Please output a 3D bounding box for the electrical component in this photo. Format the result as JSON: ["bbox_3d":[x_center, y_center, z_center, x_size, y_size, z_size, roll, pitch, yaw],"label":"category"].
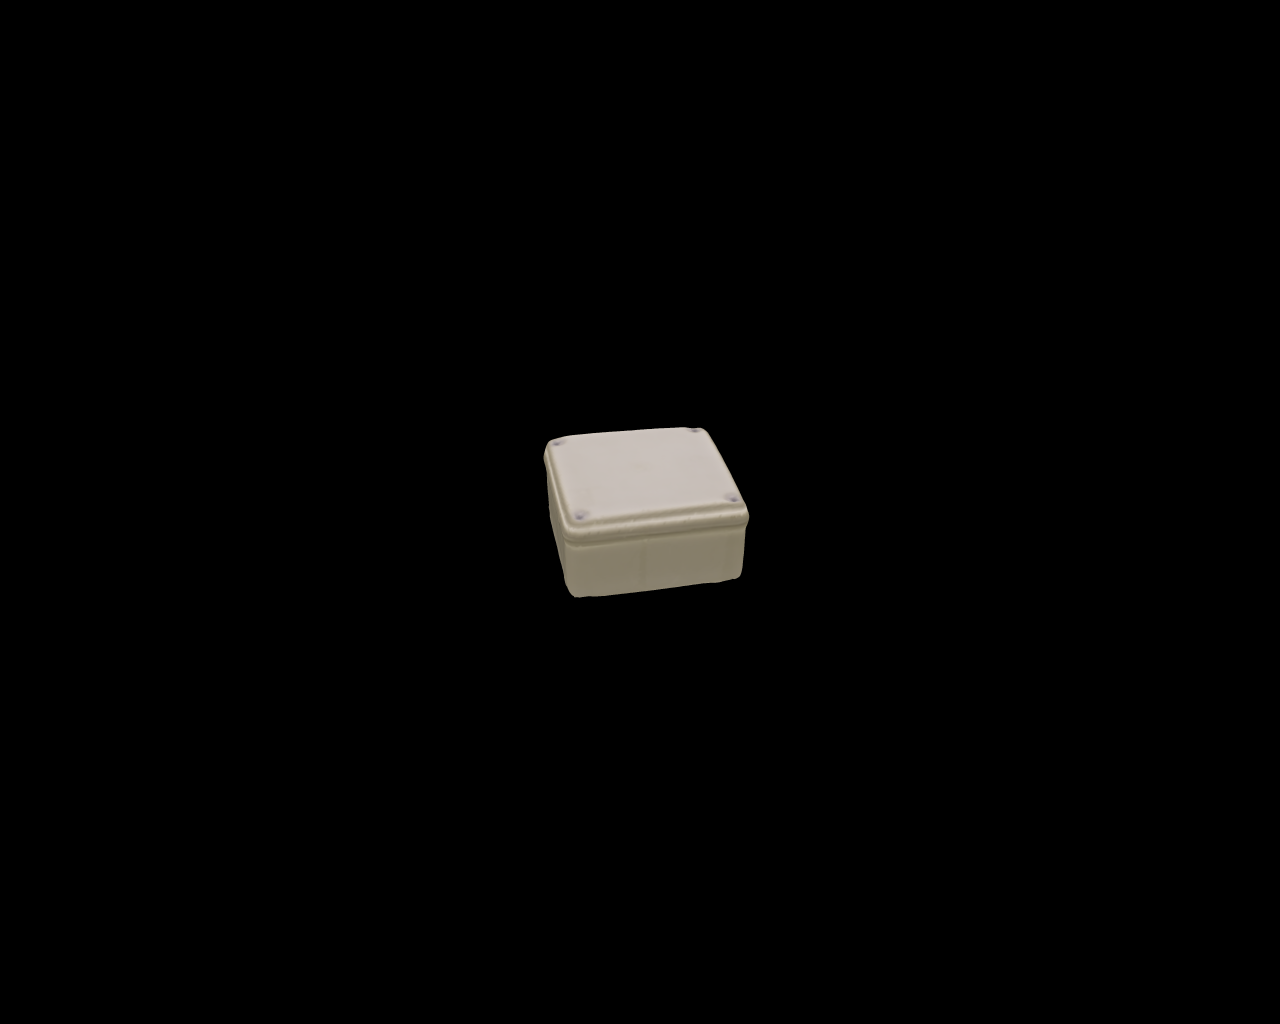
[{"bbox_3d":[0.001,-0.003,0.650,0.109,0.056,0.109,-6,32,-9],"label":"electrical component"}]
